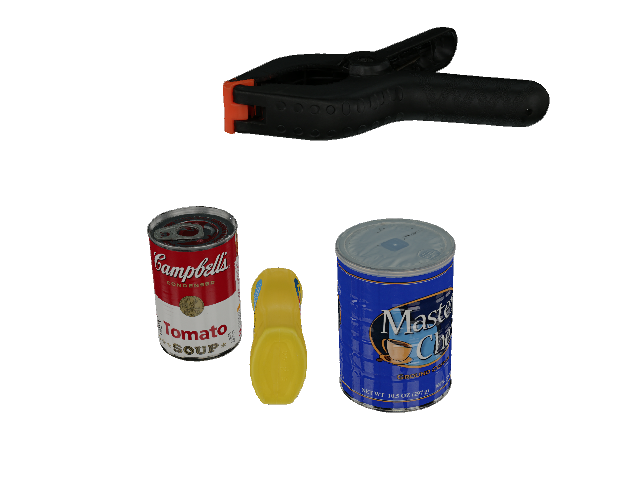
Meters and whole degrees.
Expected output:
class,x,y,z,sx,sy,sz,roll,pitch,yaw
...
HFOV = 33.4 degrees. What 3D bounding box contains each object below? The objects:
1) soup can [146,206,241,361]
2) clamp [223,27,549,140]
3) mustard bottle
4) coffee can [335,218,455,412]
class,x,y,z,sx,sy,sz,roll,pitch,yaw
soup can,-0.096,0.033,0.827,0.068,0.102,0.068,0,28,0
clamp,0.027,-0.089,0.596,0.171,0.039,0.120,-3,23,-12
mustard bottle,-0.047,0.084,1.145,0.058,0.096,0.191,0,28,-3
coffee can,0.066,0.065,0.941,0.103,0.140,0.103,-2,26,1
